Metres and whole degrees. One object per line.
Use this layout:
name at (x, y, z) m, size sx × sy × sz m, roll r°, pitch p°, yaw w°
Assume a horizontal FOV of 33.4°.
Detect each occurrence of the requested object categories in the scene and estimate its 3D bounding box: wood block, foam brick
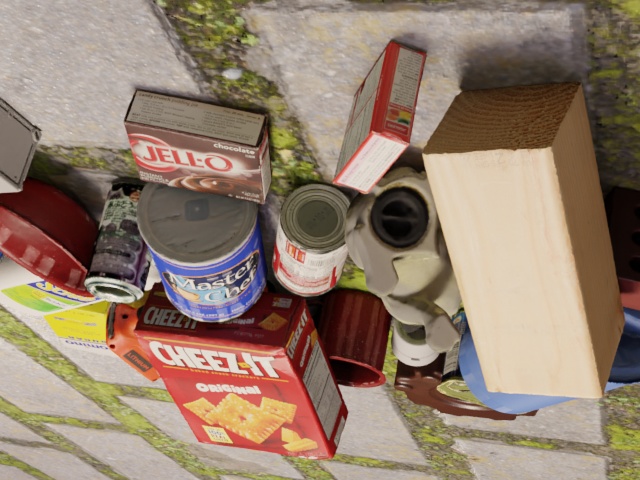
wood block at (0.148, 0.003, 0.752) m, size 0.090 × 0.090 × 0.206 m, roll -1°, pitch 125°, yaw 28°
foam brick at (0.242, 0.007, 0.836) m, size 0.053 × 0.078 × 0.051 m, roll 12°, pitch 157°, yaw -1°

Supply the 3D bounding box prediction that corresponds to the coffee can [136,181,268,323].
coffee can at (-0.102, 0.003, 0.961) m, size 0.103 × 0.102 × 0.140 m, roll 10°, pitch 156°, yaw 6°

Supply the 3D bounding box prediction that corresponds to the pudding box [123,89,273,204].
pudding box at (-0.097, -0.075, 0.868) m, size 0.113 × 0.039 × 0.090 m, roll 9°, pitch 155°, yaw 5°

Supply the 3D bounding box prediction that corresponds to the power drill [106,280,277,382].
power drill at (-0.125, 0.095, 1.172) m, size 0.188 × 0.057 × 0.184 m, roll -22°, pitch 135°, yaw 19°

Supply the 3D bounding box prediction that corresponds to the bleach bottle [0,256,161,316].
bleach bottle at (-0.251, 0.027, 1.140) m, size 0.251 × 0.068 × 0.102 m, roll -12°, pitch 146°, yaw 39°

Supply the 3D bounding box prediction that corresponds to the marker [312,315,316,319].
marker at (-0.026, 0.102, 1.243) m, size 0.020 × 0.020 × 0.121 m, roll 27°, pitch 152°, yaw -29°

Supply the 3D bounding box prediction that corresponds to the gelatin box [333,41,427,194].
gelatin box at (0.042, -0.083, 0.741) m, size 0.030 × 0.073 × 0.089 m, roll 17°, pitch 155°, yaw -10°

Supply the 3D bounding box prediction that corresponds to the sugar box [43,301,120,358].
sugar box at (-0.290, 0.098, 1.332) m, size 0.093 × 0.048 × 0.176 m, roll 10°, pitch 155°, yaw 6°

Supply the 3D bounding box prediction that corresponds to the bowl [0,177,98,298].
bowl at (-0.269, -0.012, 1.039) m, size 0.162 × 0.055 × 0.162 m, roll 27°, pitch 157°, yaw 12°

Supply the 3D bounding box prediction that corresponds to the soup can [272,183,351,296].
soup can at (-0.006, 0.001, 0.955) m, size 0.068 × 0.068 × 0.102 m, roll 13°, pitch 155°, yaw 0°

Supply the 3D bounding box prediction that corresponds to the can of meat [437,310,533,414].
can of meat at (0.180, 0.126, 1.117) m, size 0.102 × 0.084 × 0.058 m, roll 18°, pitch 156°, yaw -12°

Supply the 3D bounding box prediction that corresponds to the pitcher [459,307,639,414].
pitcher at (0.207, 0.079, 0.971) m, size 0.145 × 0.149 × 0.243 m, roll 1°, pitch 162°, yaw -13°

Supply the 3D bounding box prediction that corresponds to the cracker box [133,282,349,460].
cracker box at (-0.076, 0.139, 1.094) m, size 0.164 × 0.072 × 0.213 m, roll 4°, pitch 141°, yaw 20°

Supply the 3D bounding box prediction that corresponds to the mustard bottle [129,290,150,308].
mustard bottle at (-0.195, 0.107, 1.289) m, size 0.096 × 0.058 × 0.192 m, roll 9°, pitch 156°, yaw 4°

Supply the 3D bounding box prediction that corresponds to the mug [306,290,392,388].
mug at (0.021, 0.101, 1.143) m, size 0.117 × 0.081 × 0.093 m, roll 19°, pitch 155°, yaw -14°

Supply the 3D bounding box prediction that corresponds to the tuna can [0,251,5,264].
tuna can at (-0.372, 0.008, 1.126) m, size 0.086 × 0.086 × 0.033 m, roll -3°, pitch 149°, yaw 31°
